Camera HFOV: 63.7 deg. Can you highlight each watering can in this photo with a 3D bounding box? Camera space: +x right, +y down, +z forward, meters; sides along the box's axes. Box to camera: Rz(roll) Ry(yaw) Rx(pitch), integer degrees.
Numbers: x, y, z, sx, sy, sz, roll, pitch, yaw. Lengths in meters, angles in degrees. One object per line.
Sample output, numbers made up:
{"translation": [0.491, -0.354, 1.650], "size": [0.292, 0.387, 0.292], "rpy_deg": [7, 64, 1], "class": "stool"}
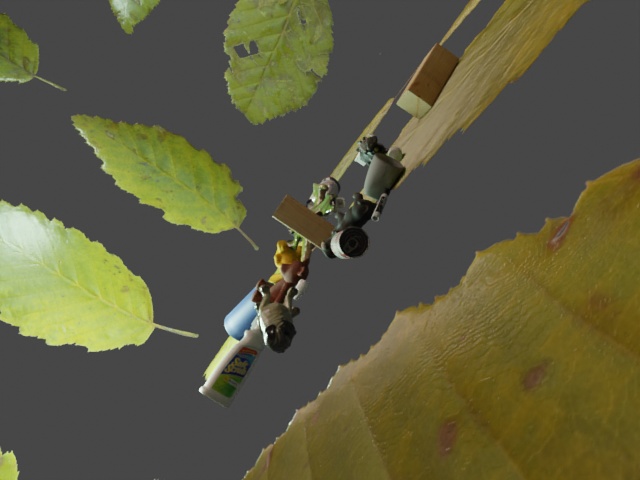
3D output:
{"translation": [-0.011, -0.162, 2.414], "size": [0.104, 0.229, 0.341], "rpy_deg": [35, -41, -5], "class": "watering can"}

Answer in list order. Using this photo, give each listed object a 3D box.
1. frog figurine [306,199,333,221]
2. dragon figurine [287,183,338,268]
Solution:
{"translation": [0.007, -0.108, 2.151], "size": [0.159, 0.121, 0.139], "rpy_deg": [5, 23, 38], "class": "frog figurine"}
{"translation": [-0.014, -0.070, 1.880], "size": [0.121, 0.238, 0.420], "rpy_deg": [21, 34, -18], "class": "dragon figurine"}
